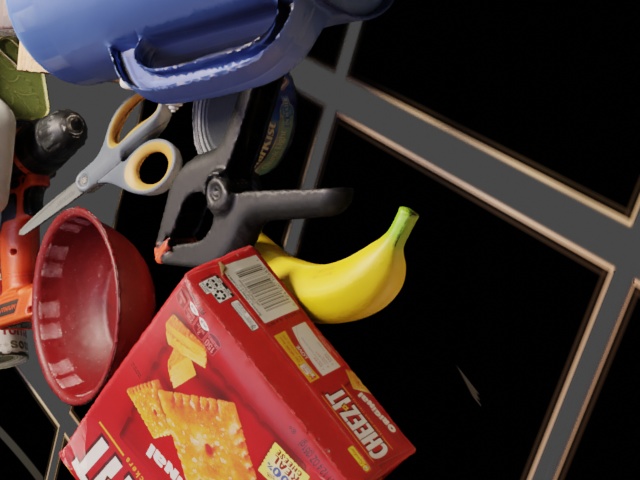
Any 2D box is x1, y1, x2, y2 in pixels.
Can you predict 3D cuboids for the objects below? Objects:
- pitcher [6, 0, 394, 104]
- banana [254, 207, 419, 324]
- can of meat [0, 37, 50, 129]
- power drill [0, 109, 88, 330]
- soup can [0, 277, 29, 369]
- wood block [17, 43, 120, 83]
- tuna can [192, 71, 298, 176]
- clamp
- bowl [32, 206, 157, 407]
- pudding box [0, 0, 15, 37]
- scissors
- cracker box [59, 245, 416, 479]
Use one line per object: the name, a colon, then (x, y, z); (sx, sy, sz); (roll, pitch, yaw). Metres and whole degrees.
pitcher: (-0.081, -0.163, 0.652); (0.243, 0.149, 0.145); (-10, 106, 36)
banana: (-0.006, 0.018, 0.681); (0.198, 0.037, 0.069); (-1, 72, 51)
can of meat: (-0.314, -0.145, 1.062); (0.084, 0.057, 0.102); (-35, 62, 48)
power drill: (-0.263, -0.015, 0.991); (0.185, 0.057, 0.187); (-20, 71, 51)
soup can: (-0.328, 0.073, 1.058); (0.069, 0.068, 0.102); (-29, 66, 47)
wood block: (-0.179, -0.234, 0.864); (0.090, 0.090, 0.206); (15, 100, 52)
tuna can: (-0.053, -0.087, 0.743); (0.086, 0.033, 0.086); (-4, 85, 52)
clamp: (-0.055, -0.043, 0.692); (0.172, 0.039, 0.120); (-30, 65, 37)
bowl: (-0.181, 0.054, 0.882); (0.162, 0.055, 0.162); (-3, 86, 52)
pudding box: (-0.281, -0.249, 1.002); (0.090, 0.039, 0.113); (1, 90, 14)
scissors: (-0.179, -0.040, 0.882); (0.202, 0.016, 0.096); (-47, 60, 23)
cracker box: (-0.064, 0.135, 0.679); (0.164, 0.071, 0.214); (50, 128, 15)
